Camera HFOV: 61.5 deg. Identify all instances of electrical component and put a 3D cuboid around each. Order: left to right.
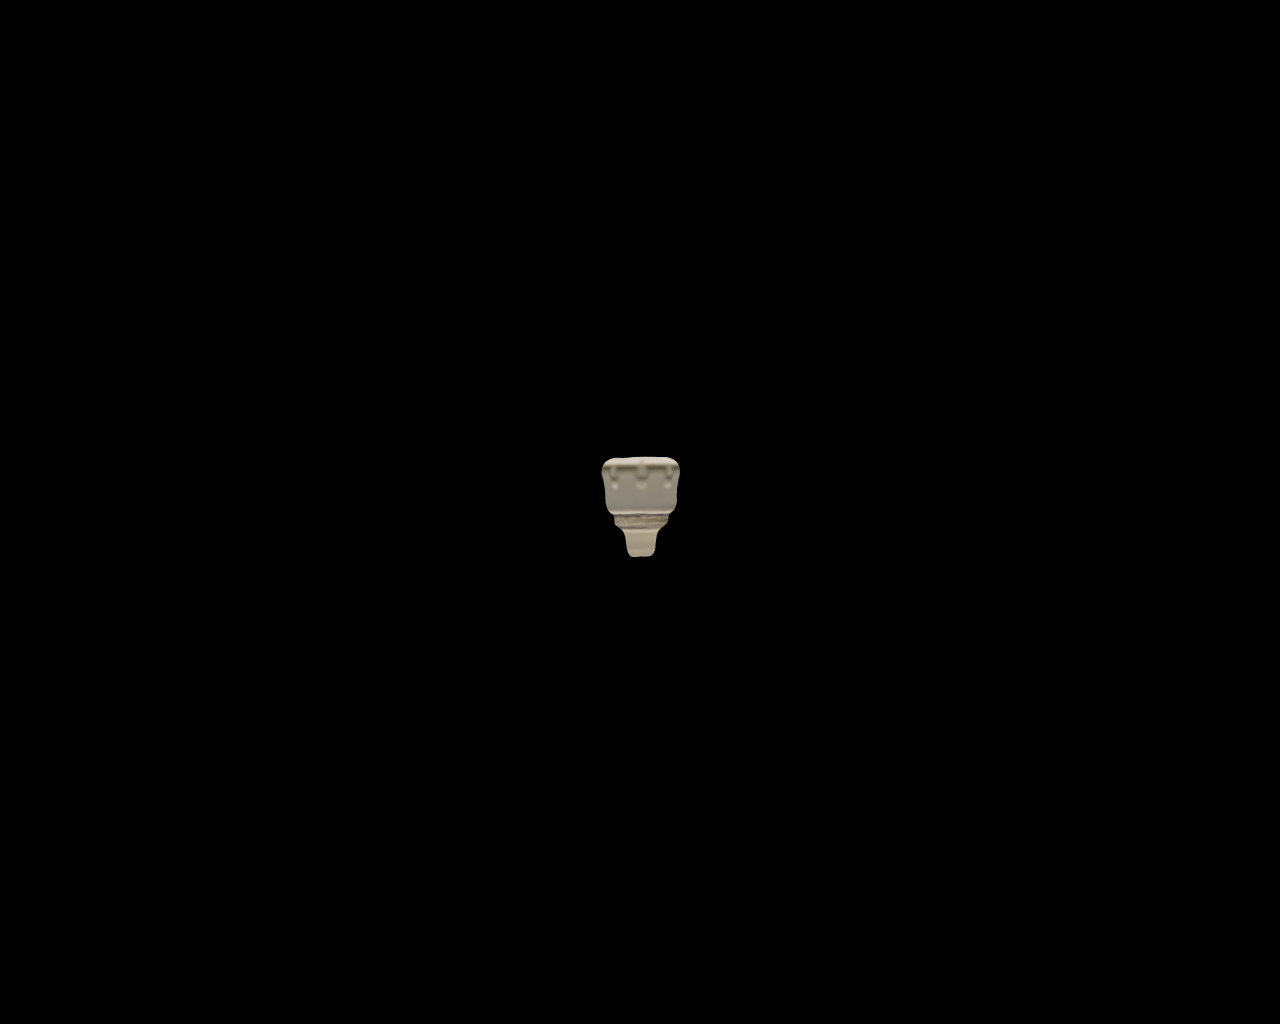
[{"bbox_3d":[0.001,-0.003,0.650,0.048,0.062,0.048,0,2,0],"label":"electrical component"}]
